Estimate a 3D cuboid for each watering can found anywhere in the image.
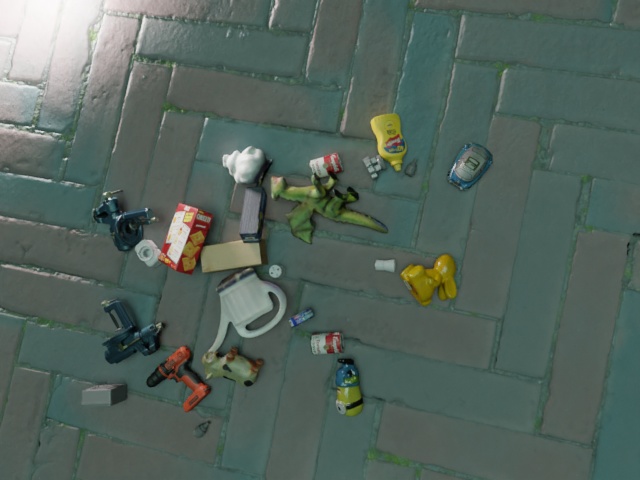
[{"bbox_3d":[-0.278,0.233,1.730,0.345,0.104,0.225,-30,83,13],"label":"watering can"}]

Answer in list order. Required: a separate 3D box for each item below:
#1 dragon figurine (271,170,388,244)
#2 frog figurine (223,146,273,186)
[{"bbox_3d":[0.005,-0.087,1.725,0.408,0.124,0.239,42,115,-8],"label":"dragon figurine"},{"bbox_3d":[-0.260,-0.261,1.769,0.159,0.124,0.135,26,109,-2],"label":"frog figurine"}]
